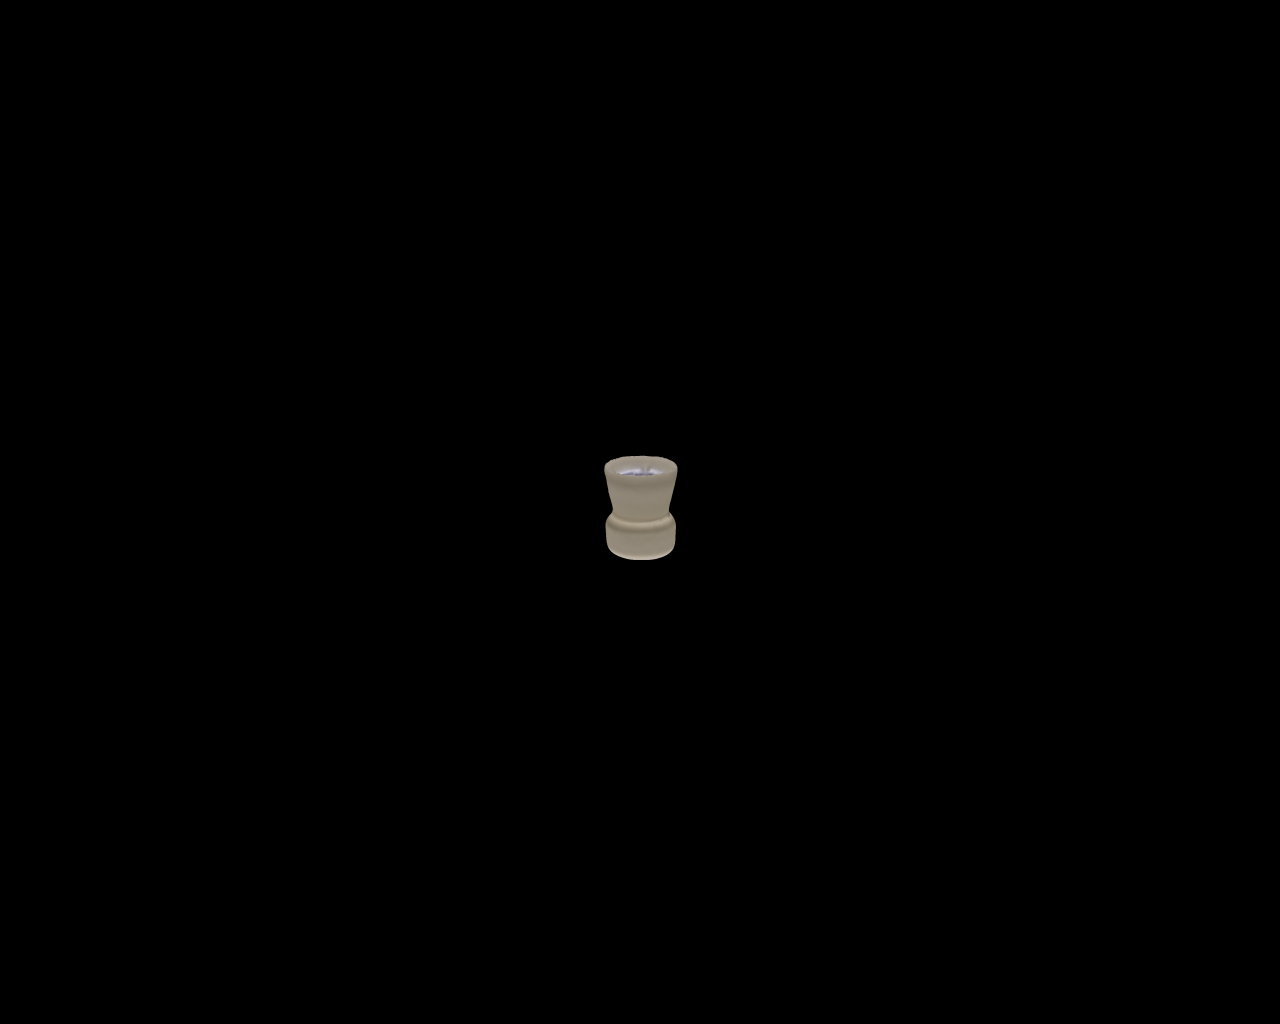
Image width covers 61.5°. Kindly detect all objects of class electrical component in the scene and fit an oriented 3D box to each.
[{"bbox_3d":[0.001,-0.003,0.650,0.045,0.055,0.045,0,20,0],"label":"electrical component"}]
